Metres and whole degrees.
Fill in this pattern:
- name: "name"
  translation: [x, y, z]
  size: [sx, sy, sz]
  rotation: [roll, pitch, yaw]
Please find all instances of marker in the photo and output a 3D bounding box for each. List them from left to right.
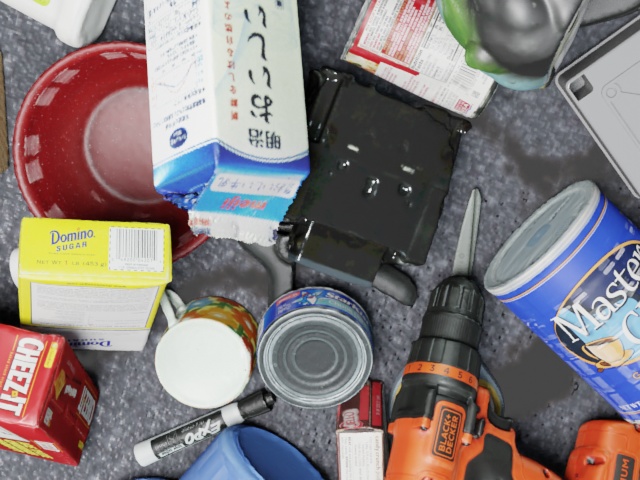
- name: "marker"
  translation: [-0.089, 0.146, 0.834]
  size: [0.121, 0.020, 0.020]
  rotation: [-25, 101, 11]

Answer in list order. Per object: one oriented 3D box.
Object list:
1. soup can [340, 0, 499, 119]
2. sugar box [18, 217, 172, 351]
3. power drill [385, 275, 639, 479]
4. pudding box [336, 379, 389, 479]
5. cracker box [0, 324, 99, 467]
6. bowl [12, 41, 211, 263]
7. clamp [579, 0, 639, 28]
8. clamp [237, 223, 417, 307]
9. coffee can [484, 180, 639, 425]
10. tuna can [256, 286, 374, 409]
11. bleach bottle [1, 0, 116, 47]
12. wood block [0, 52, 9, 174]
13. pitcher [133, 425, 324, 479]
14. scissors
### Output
- name: "soup can"
  translation: [0.073, -0.132, 0.721]
  size: [0.102, 0.068, 0.068]
  rotation: [24, 105, -1]
- name: "sugar box"
  translation: [-0.157, 0.034, 0.728]
  size: [0.093, 0.176, 0.048]
  rotation: [4, 72, -14]
- name: "power drill"
  translation: [0.138, 0.135, 0.755]
  size: [0.187, 0.057, 0.184]
  rotation: [23, 69, -18]
- name: "pudding box"
  translation: [0.032, 0.172, 0.793]
  size: [0.039, 0.090, 0.113]
  rotation: [-3, 105, 5]
- name: "cracker box"
  translation: [-0.278, 0.094, 0.763]
  size: [0.213, 0.164, 0.072]
  rotation: [13, 70, 2]
- name: "bowl"
  translation: [-0.133, -0.063, 0.764]
  size: [0.162, 0.055, 0.162]
  rotation: [1, 105, 5]
- name: "clamp"
  translation: [0.203, -0.224, 0.700]
  size: [0.210, 0.036, 0.164]
  rotation: [-41, 94, 17]
- name: "clamp"
  translation: [-0.005, 0.001, 0.779]
  size: [0.120, 0.039, 0.171]
  rotation: [-19, 109, 3]
- name: "coffee can"
  translation: [0.198, 0.043, 0.737]
  size: [0.140, 0.102, 0.103]
  rotation: [43, 104, -7]
- name: "tuna can"
  translation: [-0.004, 0.079, 0.772]
  size: [0.086, 0.033, 0.086]
  rotation: [0, 113, 0]
- name: "bleach bottle"
  translation: [-0.254, -0.232, 0.730]
  size: [0.251, 0.068, 0.103]
  rotation: [26, 103, 0]
- name: "wood block"
  translation: [-0.339, -0.088, 0.760]
  size: [0.206, 0.090, 0.091]
  rotation: [2, 105, 6]
- name: "pitcher"
  translation: [-0.106, 0.255, 0.817]
  size: [0.149, 0.145, 0.243]
  rotation: [34, 102, -17]
- name: "scissors"
  translation: [0.116, 0.069, 0.797]
  size: [0.096, 0.016, 0.202]
  rotation: [23, 105, -3]
